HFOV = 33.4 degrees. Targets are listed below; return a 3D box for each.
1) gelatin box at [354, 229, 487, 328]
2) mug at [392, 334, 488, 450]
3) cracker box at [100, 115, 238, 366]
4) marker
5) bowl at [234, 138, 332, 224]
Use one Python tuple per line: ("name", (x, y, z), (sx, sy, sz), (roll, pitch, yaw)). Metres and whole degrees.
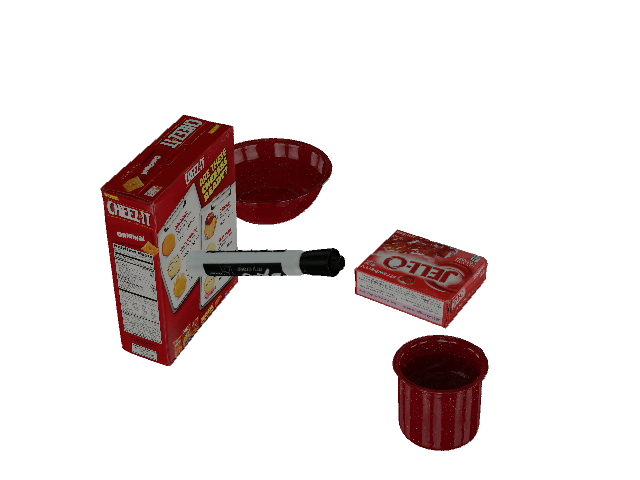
("gelatin box", (0.084, 0.030, 0.895), (0.089, 0.030, 0.073), (19, 38, 27))
("mug", (0.126, 0.148, 1.068), (0.093, 0.081, 0.117), (22, 39, 35))
("cracker box", (-0.155, -0.001, 1.139), (0.072, 0.214, 0.164), (15, 39, 19))
("marker", (-0.038, 0.015, 0.725), (0.121, 0.020, 0.020), (-1, 0, 30))
("bowl", (-0.066, -0.066, 1.322), (0.162, 0.055, 0.162), (-2, 33, 1))
